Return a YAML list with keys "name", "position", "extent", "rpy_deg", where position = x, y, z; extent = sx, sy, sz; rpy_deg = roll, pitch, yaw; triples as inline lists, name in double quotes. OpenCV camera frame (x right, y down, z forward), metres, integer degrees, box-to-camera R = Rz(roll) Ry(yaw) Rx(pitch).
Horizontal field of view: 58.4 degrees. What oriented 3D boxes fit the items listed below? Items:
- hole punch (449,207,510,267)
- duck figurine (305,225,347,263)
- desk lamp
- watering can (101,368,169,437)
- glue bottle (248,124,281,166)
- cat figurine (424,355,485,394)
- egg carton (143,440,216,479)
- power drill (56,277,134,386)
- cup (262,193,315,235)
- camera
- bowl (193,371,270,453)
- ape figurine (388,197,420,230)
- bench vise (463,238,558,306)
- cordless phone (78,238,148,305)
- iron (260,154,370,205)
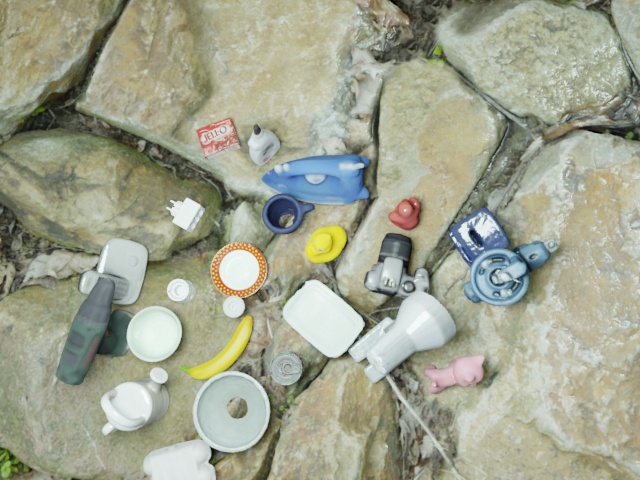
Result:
- name: "hole punch"
  position: [0.350, -0.003, 1.267]
  extent: [0.101, 0.091, 0.108]
  rpy_deg: [-32, 80, -2]
- name: "duck figurine"
  position: [0.012, 0.005, 1.286]
  extent: [0.104, 0.086, 0.077]
  rpy_deg: [-36, 81, -3]
- name: "desk lamp"
  position: [0.165, 0.208, 1.180]
  extent: [0.203, 0.213, 0.118]
  rpy_deg: [-39, 81, -3]
- name: "watering can"
  position: [-0.390, 0.340, 1.198]
  extent: [0.101, 0.194, 0.173]
  rpy_deg: [22, 83, 7]
- name: "glue bottle"
  position: [-0.131, -0.223, 1.286]
  extent: [0.037, 0.173, 0.078]
  rpy_deg: [38, 85, 9]
- name: "cat figurine"
  position: [0.289, 0.285, 1.209]
  extent: [0.128, 0.118, 0.067]
  rpy_deg: [-19, 80, 0]
- name: "egg carton"
  position: [-0.302, 0.494, 1.231]
  extent: [0.150, 0.069, 0.107]
  rpy_deg: [-17, 80, 0]
- name: "power drill"
  position: [-0.465, 0.192, 1.218]
  extent: [0.075, 0.208, 0.230]
  rpy_deg: [23, 83, 7]
- name: "cup"
  position: [-0.067, -0.055, 1.295]
  extent: [0.117, 0.095, 0.091]
  rpy_deg: [-16, 80, 1]
- name: "camera"
  position: [0.177, 0.058, 1.261]
  extent: [0.143, 0.101, 0.137]
  rpy_deg: [12, 82, 5]
- name: "bowl"
  position: [-0.186, 0.368, 1.243]
  extent: [0.167, 0.075, 0.167]
  rpy_deg: [0, 81, 3]
- name: "ape figurine"
  position: [0.191, -0.063, 1.284]
  extent: [0.078, 0.092, 0.076]
  rpy_deg: [-16, 80, 1]
- name: "bench vise"
  position: [0.400, 0.048, 1.190]
  extent: [0.121, 0.220, 0.207]
  rpy_deg: [41, 85, 9]
- name: "cordless phone"
  position: [-0.456, 0.064, 1.251]
  extent: [0.094, 0.185, 0.148]
  rpy_deg: [8, 81, 5]
- name: "iron"
  position: [-0.017, -0.149, 1.284]
  extent: [0.258, 0.141, 0.119]
  rpy_deg: [0, 81, 3]
